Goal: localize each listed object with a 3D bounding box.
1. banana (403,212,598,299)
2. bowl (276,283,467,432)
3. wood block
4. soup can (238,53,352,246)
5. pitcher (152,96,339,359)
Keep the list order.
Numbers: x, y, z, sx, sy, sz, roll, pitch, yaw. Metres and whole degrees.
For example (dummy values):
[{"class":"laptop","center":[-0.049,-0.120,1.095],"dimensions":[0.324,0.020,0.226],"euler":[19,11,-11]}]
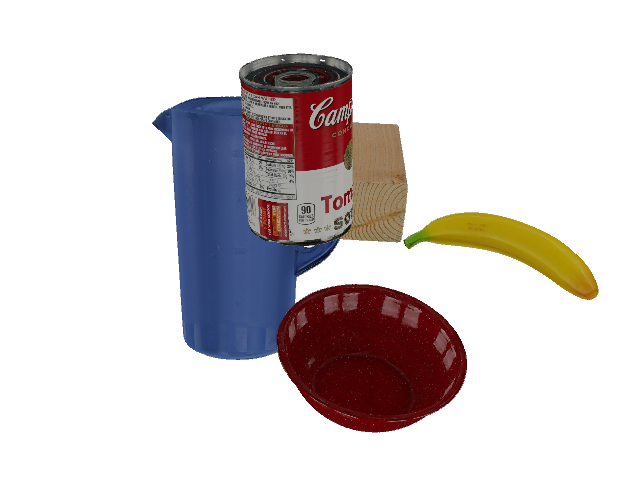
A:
[{"class":"banana","center":[0.185,0.009,1.053],"dimensions":[0.198,0.069,0.037],"euler":[15,-31,26]},{"class":"bowl","center":[0.040,0.110,0.909],"dimensions":[0.162,0.055,0.162],"euler":[5,39,-4]},{"class":"wood block","center":[0.069,-0.087,1.511],"dimensions":[0.091,0.090,0.206],"euler":[3,29,-1]},{"class":"soup can","center":[-0.014,-0.056,0.654],"dimensions":[0.068,0.102,0.068],"euler":[-1,25,0]},{"class":"pitcher","center":[-0.067,-0.015,1.019],"dimensions":[0.144,0.243,0.149],"euler":[-11,19,-38]}]
